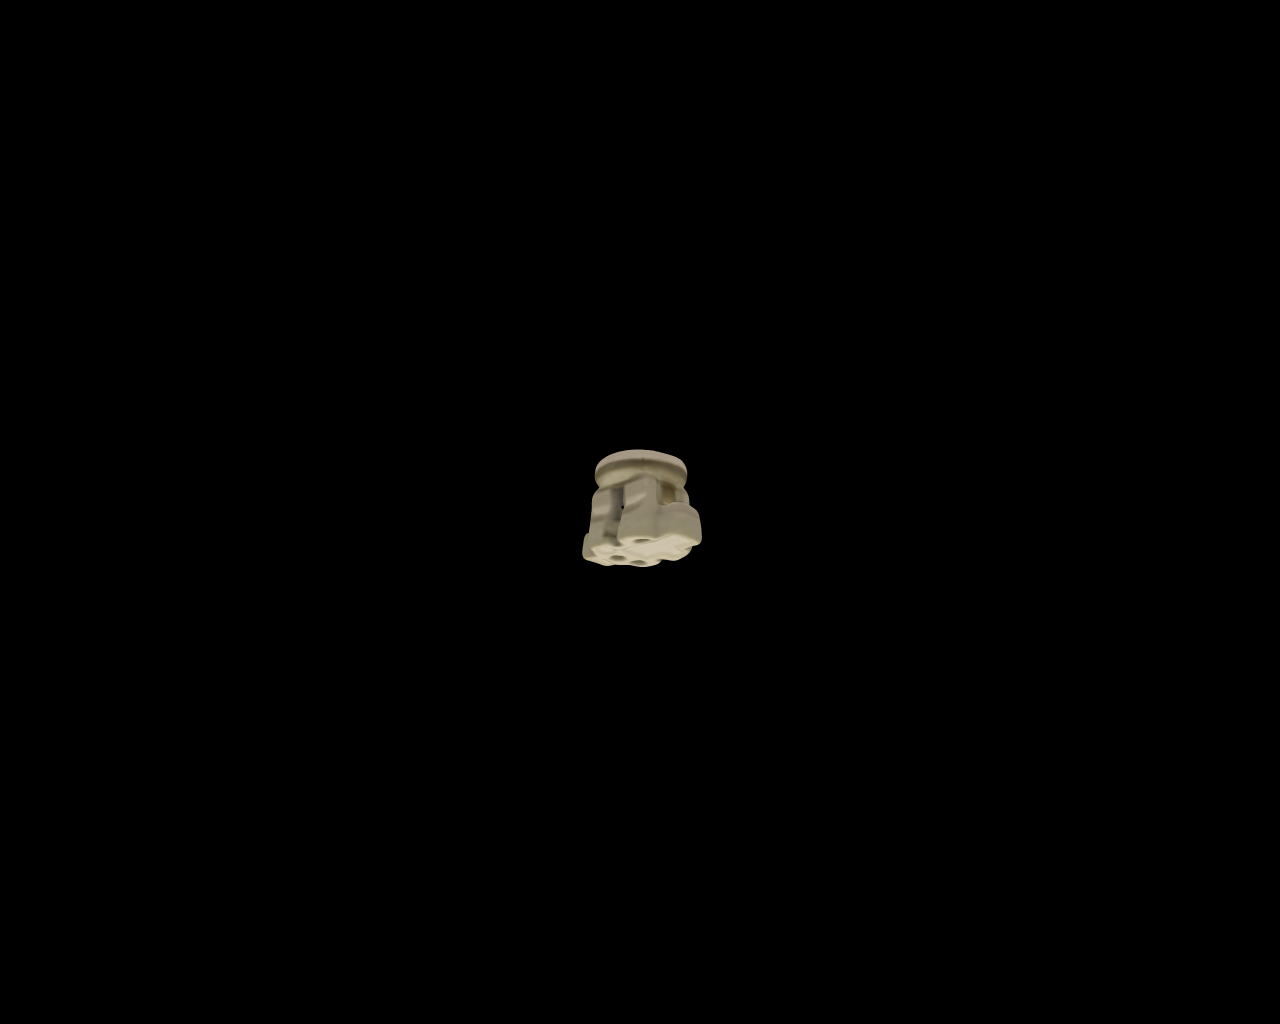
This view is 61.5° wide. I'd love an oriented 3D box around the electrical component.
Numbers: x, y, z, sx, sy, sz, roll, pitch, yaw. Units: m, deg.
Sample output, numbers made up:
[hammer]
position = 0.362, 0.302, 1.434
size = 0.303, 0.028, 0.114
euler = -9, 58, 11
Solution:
[electrical component]
position = 0.001, -0.003, 0.650
size = 0.078, 0.057, 0.058
euler = -17, -27, 38
